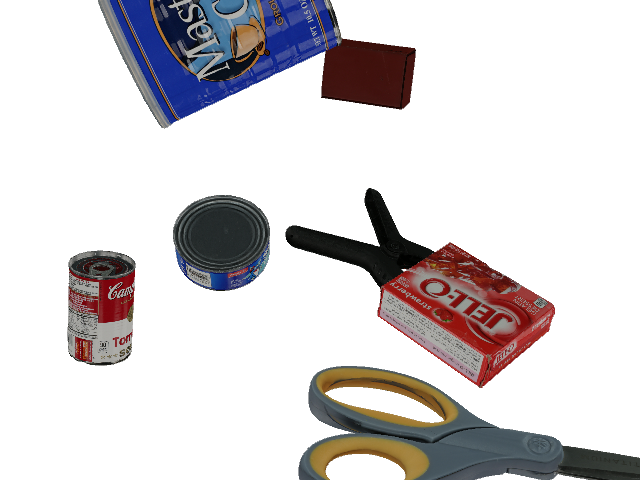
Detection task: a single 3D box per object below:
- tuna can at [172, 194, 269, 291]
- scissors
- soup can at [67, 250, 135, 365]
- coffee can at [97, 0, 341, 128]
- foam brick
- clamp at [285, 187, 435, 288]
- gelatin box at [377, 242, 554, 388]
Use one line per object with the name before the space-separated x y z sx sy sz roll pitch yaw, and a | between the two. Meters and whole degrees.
tuna can | -0.088 0.002 0.953 0.086 0.086 0.034 0 -37 -1
scissors | 0.079 0.100 0.449 0.202 0.016 0.096 16 34 23
soup can | -0.228 0.070 1.108 0.068 0.102 0.068 5 21 -2
coffee can | -0.070 -0.154 0.745 0.140 0.103 0.103 -25 1 -1
foam brick | 0.044 -0.154 0.985 0.078 0.051 0.053 10 18 12
clamp | 0.072 0.020 1.246 0.164 0.036 0.210 -21 51 -38
gelatin box | 0.094 0.045 0.689 0.089 0.030 0.073 33 45 30
